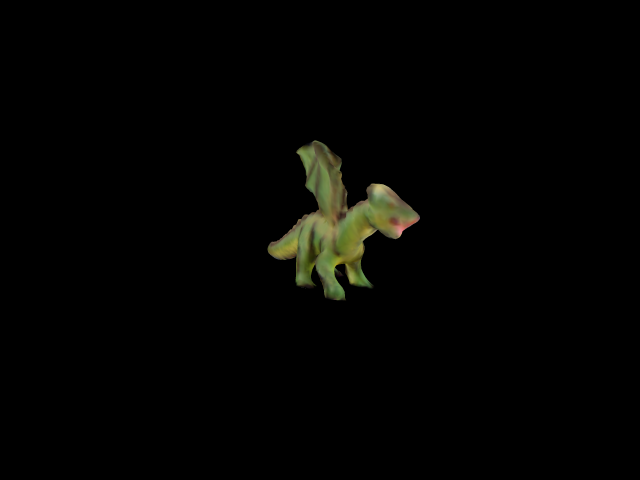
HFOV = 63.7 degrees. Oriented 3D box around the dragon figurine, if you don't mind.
[{"bbox_3d":[0.003,-0.043,0.850,0.123,0.240,0.413,-8,16,-34],"label":"dragon figurine"}]
